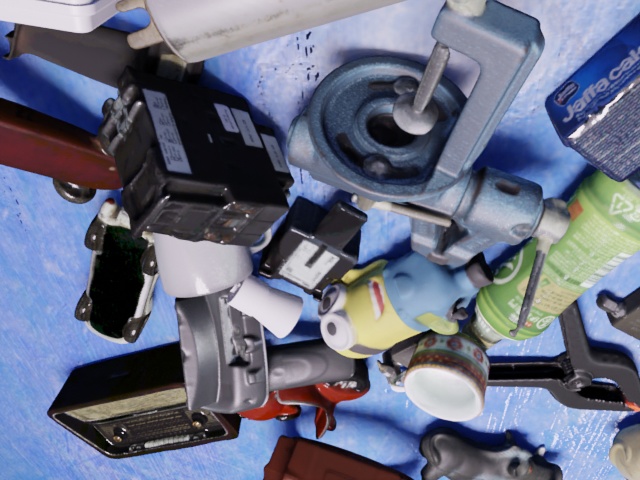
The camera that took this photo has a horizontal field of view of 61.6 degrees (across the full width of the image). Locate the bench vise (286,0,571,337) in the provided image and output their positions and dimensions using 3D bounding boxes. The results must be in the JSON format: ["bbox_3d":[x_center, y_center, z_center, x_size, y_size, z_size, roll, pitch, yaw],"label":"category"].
[{"bbox_3d":[0.085,-0.067,0.358,0.224,0.129,0.240,31,155,9],"label":"bench vise"}]

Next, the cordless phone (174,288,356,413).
[{"bbox_3d":[-0.055,0.099,0.563,0.184,0.089,0.146,-7,91,-11],"label":"cordless phone"}]

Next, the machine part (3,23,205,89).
[{"bbox_3d":[-0.159,-0.136,0.405,0.139,0.039,0.084,12,141,-16],"label":"machine part"}]

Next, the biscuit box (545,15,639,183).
[{"bbox_3d":[0.245,-0.129,0.339,0.063,0.059,0.202,30,128,-18],"label":"biscuit box"}]

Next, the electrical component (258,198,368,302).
[{"bbox_3d":[-0.001,-0.001,0.494,0.075,0.048,0.119,24,130,-13],"label":"electrical component"}]

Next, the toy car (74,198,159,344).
[{"bbox_3d":[-0.204,0.038,0.557,0.073,0.056,0.201,25,129,-5],"label":"toy car"}]

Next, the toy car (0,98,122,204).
[{"bbox_3d":[-0.236,-0.083,0.421,0.089,0.053,0.202,-36,151,28],"label":"toy car"}]

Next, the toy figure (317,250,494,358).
[{"bbox_3d":[0.079,0.060,0.516,0.180,0.082,0.089,-29,123,26],"label":"toy figure"}]

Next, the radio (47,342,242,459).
[{"bbox_3d":[-0.216,0.211,0.695,0.230,0.073,0.131,-16,126,22],"label":"radio"}]

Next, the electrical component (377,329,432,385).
[{"bbox_3d":[0.111,0.129,0.593,0.102,0.045,0.078,-30,119,30],"label":"electrical component"}]

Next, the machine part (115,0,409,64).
[{"bbox_3d":[-0.019,-0.169,0.331,0.243,0.079,0.079,-11,128,16],"label":"machine part"}]

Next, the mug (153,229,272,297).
[{"bbox_3d":[-0.099,-0.017,0.476,0.109,0.081,0.107,-18,110,-15],"label":"mug"}]

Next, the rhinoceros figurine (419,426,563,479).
[{"bbox_3d":[0.221,0.294,0.708,0.190,0.073,0.112,18,120,-5],"label":"rhinoceros figurine"}]

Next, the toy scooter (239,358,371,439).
[{"bbox_3d":[-0.031,0.190,0.651,0.184,0.075,0.135,-1,132,3],"label":"toy scooter"}]

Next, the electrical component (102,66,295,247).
[{"bbox_3d":[-0.084,-0.056,0.402,0.134,0.115,0.058,6,146,-46],"label":"electrical component"}]

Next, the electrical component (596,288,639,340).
[{"bbox_3d":[0.320,0.067,0.523,0.094,0.021,0.063,25,129,-12],"label":"electrical component"}]

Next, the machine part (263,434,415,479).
[{"bbox_3d":[0.033,0.332,0.706,0.201,0.087,0.201,14,152,15],"label":"machine part"}]

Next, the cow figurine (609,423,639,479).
[{"bbox_3d":[0.407,0.211,0.588,0.127,0.085,0.195,15,134,-23],"label":"cow figurine"}]
